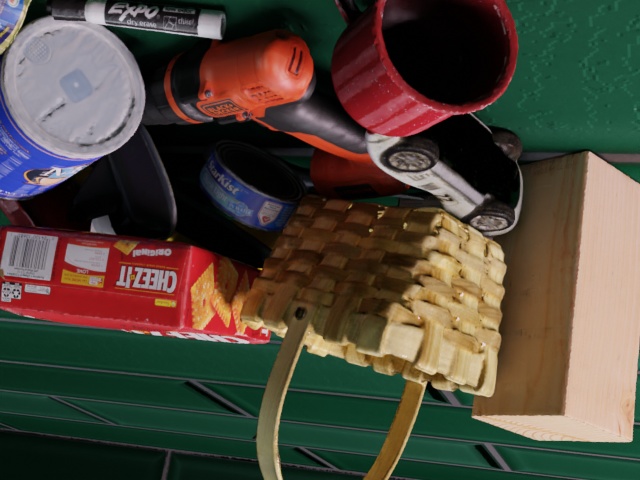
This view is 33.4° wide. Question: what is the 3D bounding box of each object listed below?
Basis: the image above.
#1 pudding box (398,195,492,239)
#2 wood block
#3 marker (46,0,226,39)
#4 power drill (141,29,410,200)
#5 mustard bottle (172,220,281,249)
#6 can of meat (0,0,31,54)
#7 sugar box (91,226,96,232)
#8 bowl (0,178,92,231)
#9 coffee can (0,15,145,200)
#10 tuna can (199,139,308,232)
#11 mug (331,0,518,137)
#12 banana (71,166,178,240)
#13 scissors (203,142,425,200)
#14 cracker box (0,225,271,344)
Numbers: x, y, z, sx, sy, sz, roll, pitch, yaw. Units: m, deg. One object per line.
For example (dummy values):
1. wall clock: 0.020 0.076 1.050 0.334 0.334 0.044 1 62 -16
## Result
1. pudding box: 0.135 -0.009 0.960 0.114 0.039 0.090 -2 158 32
2. wood block: 0.191 0.047 0.839 0.090 0.206 0.090 24 157 -38
3. marker: -0.123 -0.150 0.712 0.121 0.020 0.020 8 161 6
4. power drill: -0.032 -0.086 0.792 0.187 0.057 0.185 24 162 -39
5. mustard bottle: -0.082 0.017 1.036 0.191 0.058 0.096 -5 151 -6
6. can of meat: -0.240 -0.158 0.691 0.083 0.057 0.102 19 159 -30
7. sugar box: -0.184 0.013 1.171 0.176 0.048 0.093 5 161 11
8. bowl: -0.257 -0.039 0.973 0.162 0.055 0.162 46 162 19
9. coffee can: -0.205 -0.093 0.786 0.102 0.103 0.141 21 158 -29
10. tuna can: -0.055 -0.044 0.866 0.086 0.086 0.034 20 115 -27
11. mug: 0.049 -0.118 0.636 0.117 0.093 0.082 46 158 -8
12. banana: -0.163 -0.028 1.026 0.069 0.037 0.197 -31 148 3
13. scissors: -0.015 -0.058 0.929 0.202 0.016 0.096 3 160 18
14. cracker box: -0.145 0.043 0.889 0.164 0.072 0.213 5 173 16
